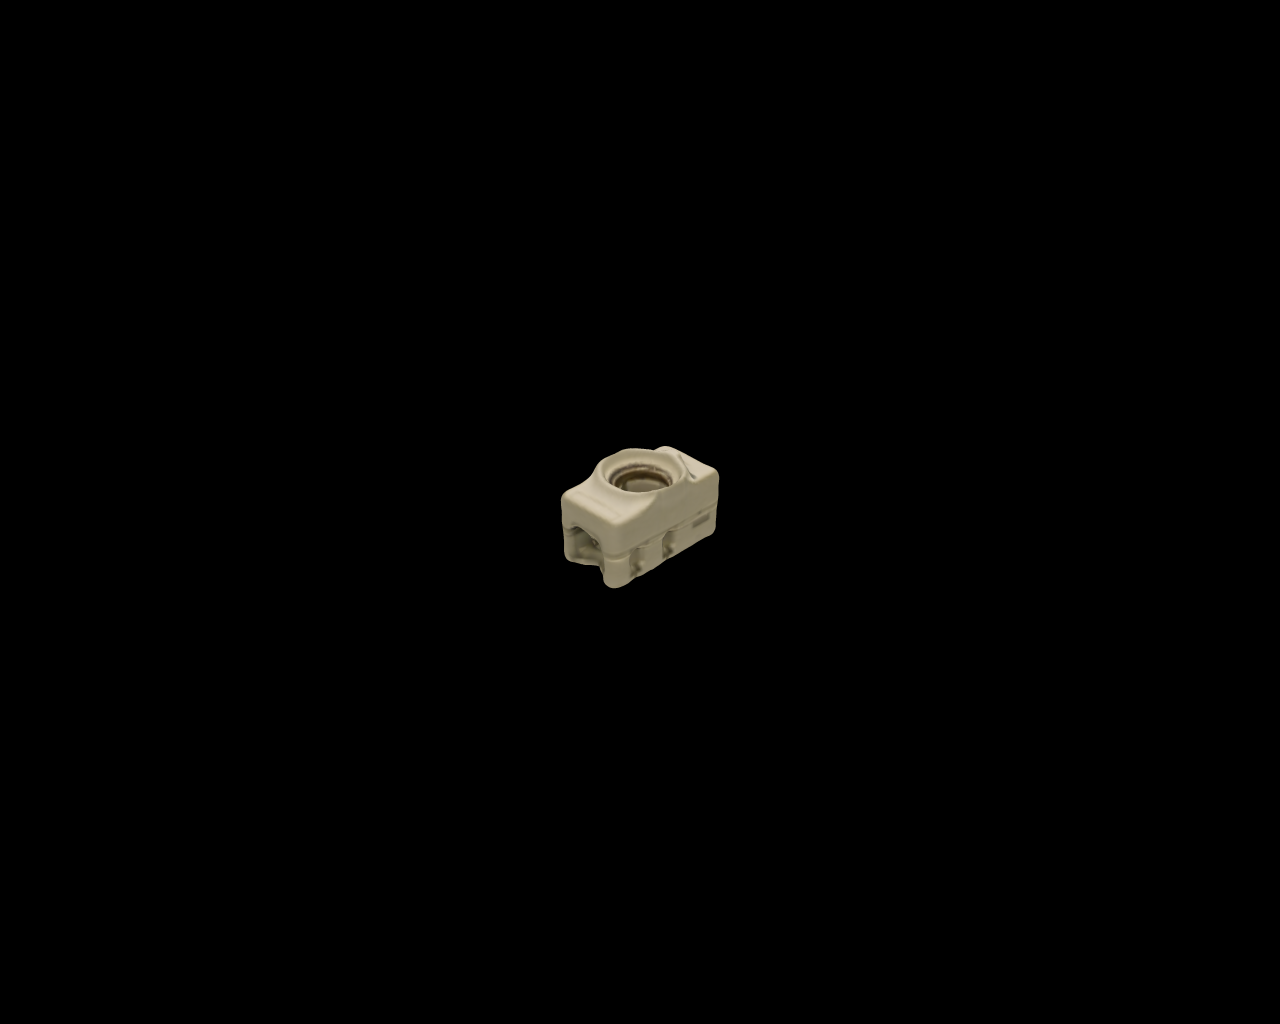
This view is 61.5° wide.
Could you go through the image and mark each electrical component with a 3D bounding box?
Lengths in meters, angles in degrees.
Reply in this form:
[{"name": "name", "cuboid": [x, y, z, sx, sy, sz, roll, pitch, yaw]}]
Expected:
[{"name": "electrical component", "cuboid": [0.001, -0.003, 0.650, 0.090, 0.055, 0.050, -27, 42, -36]}]
